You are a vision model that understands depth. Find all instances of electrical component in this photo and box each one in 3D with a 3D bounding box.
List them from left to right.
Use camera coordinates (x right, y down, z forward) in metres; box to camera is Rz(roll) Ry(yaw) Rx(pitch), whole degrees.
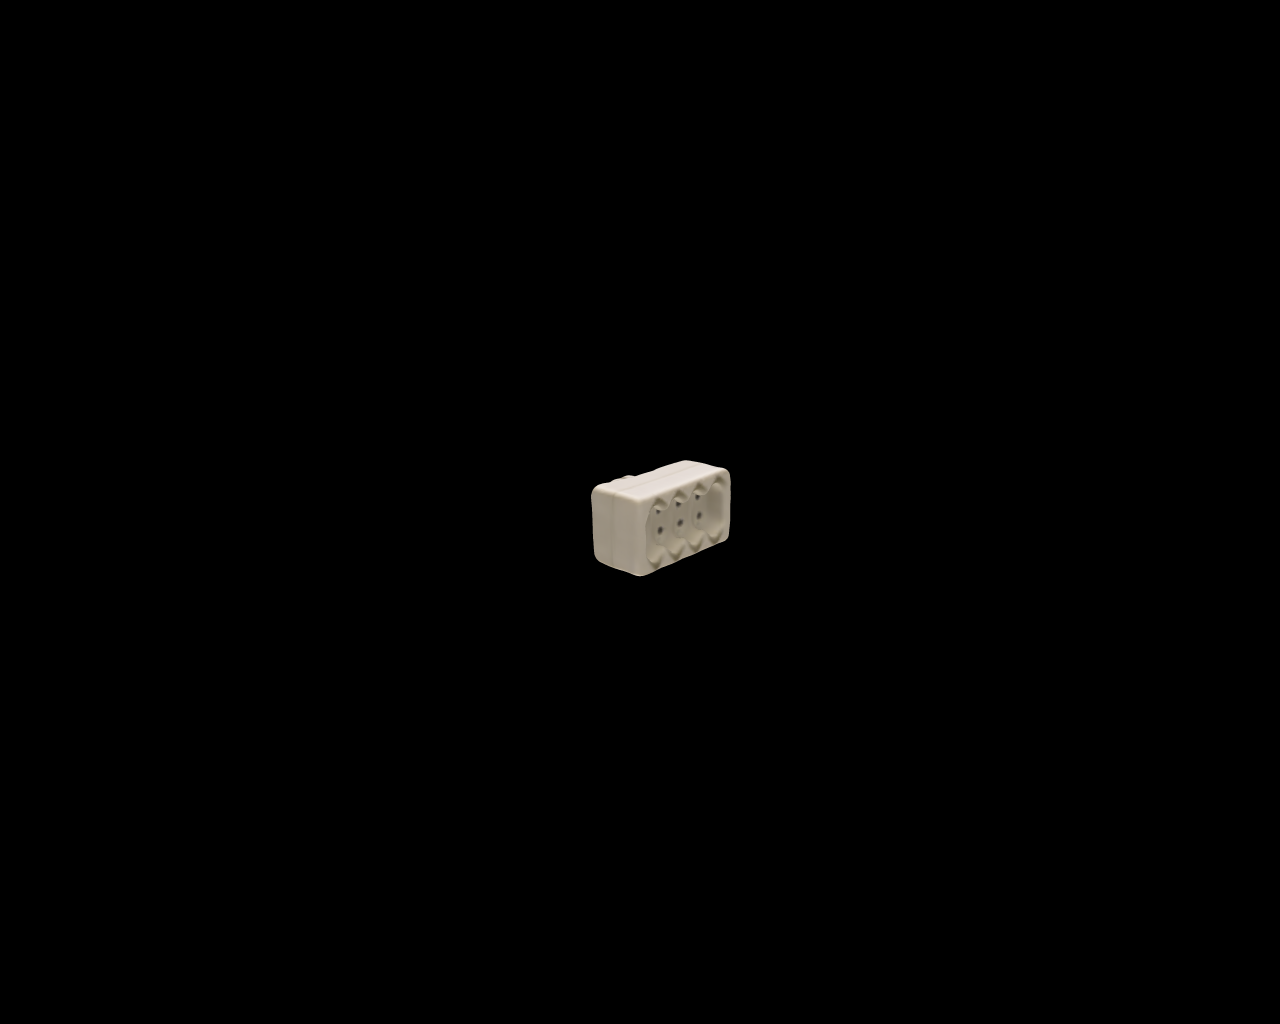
[{"bbox_3d":[0.001,-0.003,0.650,0.076,0.047,0.083,18,26,41],"label":"electrical component"}]
